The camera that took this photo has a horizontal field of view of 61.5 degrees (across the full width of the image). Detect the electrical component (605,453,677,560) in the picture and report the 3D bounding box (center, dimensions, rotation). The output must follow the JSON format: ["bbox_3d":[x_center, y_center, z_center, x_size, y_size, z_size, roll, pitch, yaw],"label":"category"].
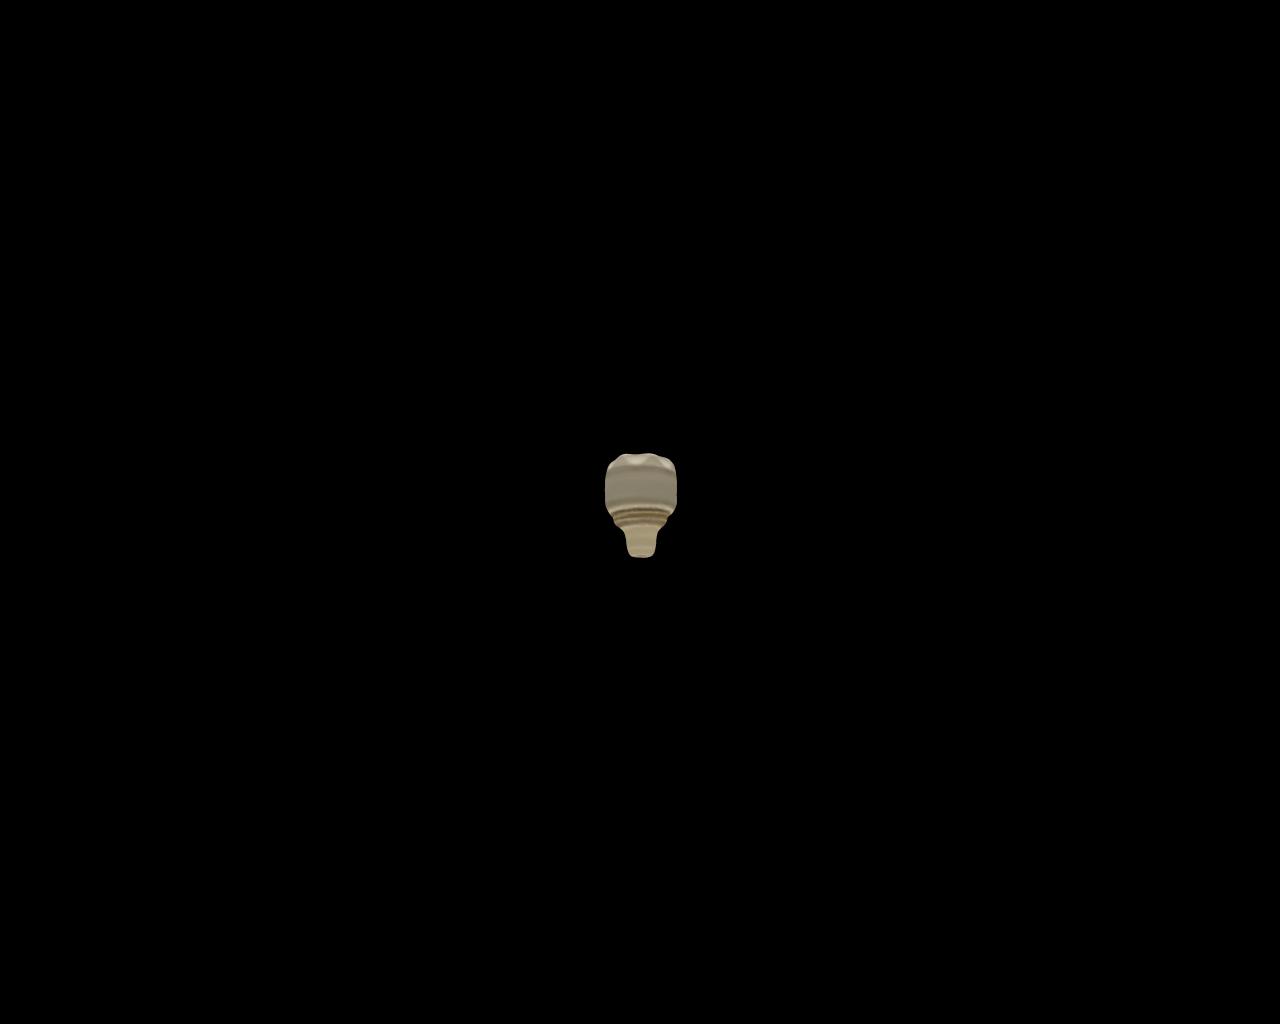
[{"bbox_3d":[0.001,-0.003,0.650,0.043,0.062,0.043,0,-11,0],"label":"electrical component"}]
